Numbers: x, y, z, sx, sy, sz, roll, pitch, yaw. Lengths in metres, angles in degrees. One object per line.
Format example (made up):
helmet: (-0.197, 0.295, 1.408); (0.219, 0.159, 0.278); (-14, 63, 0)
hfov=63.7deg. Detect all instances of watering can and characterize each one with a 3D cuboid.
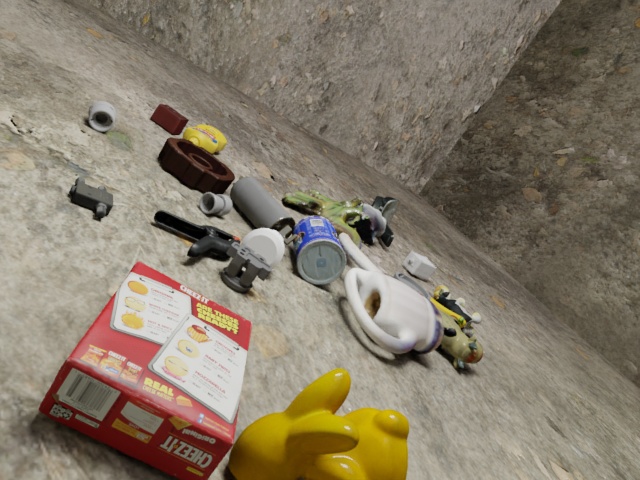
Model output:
watering can: (0.141, 0.116, 1.100); (0.223, 0.102, 0.355); (28, 25, -22)

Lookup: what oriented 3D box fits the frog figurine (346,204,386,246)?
frog figurine: (0.149, -0.068, 1.661); (0.137, 0.120, 0.162); (17, 25, 7)

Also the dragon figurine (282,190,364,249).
dragon figurine: (0.004, -0.074, 1.479); (0.243, 0.121, 0.415); (16, 15, -2)
